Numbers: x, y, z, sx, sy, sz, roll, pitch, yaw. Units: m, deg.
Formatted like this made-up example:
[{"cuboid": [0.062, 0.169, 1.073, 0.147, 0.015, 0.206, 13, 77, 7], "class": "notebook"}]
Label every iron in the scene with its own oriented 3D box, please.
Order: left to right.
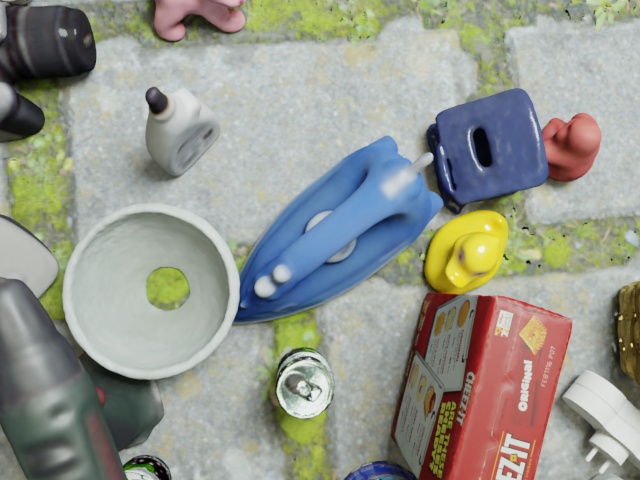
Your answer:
[{"cuboid": [0.005, 0.002, 0.555, 0.258, 0.141, 0.118, -39, 89, -6], "class": "iron"}]

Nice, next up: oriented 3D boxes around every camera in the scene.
[{"cuboid": [-0.302, -0.183, 0.570, 0.137, 0.100, 0.143, -5, 86, -4], "class": "camera"}]

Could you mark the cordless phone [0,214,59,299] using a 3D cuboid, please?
[{"cuboid": [-0.335, 0.039, 0.508, 0.094, 0.185, 0.147, 43, 84, 1], "class": "cordless phone"}]

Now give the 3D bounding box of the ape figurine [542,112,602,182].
[{"cuboid": [0.266, -0.103, 0.605, 0.078, 0.092, 0.076, -14, 86, -4], "class": "ape figurine"}]

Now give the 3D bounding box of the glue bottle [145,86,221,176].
[{"cuboid": [-0.137, -0.110, 0.539, 0.037, 0.173, 0.078, 43, 84, 1], "class": "glue bottle"}]

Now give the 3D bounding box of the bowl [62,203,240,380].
[{"cuboid": [-0.161, 0.051, 0.574, 0.167, 0.074, 0.167, 0, 85, -4], "class": "bowl"}]

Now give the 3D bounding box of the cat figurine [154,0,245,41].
[{"cuboid": [-0.117, -0.263, 0.580, 0.128, 0.117, 0.067, -12, 86, -4], "class": "cat figurine"}]

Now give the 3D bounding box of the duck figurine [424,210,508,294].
[{"cuboid": [0.160, 0.012, 0.592, 0.077, 0.086, 0.104, 43, 84, 1], "class": "duck figurine"}]

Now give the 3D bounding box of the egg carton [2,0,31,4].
[{"cuboid": [-0.340, -0.323, 0.594, 0.150, 0.069, 0.107, 41, 84, 0], "class": "egg carton"}]

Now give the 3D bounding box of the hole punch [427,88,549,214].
[{"cuboid": [0.172, -0.091, 0.599, 0.101, 0.091, 0.109, -13, 86, -4], "class": "hole punch"}]

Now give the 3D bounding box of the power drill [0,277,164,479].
[{"cuboid": [-0.204, 0.143, 0.497, 0.075, 0.208, 0.230, -20, 87, -5], "class": "power drill"}]
